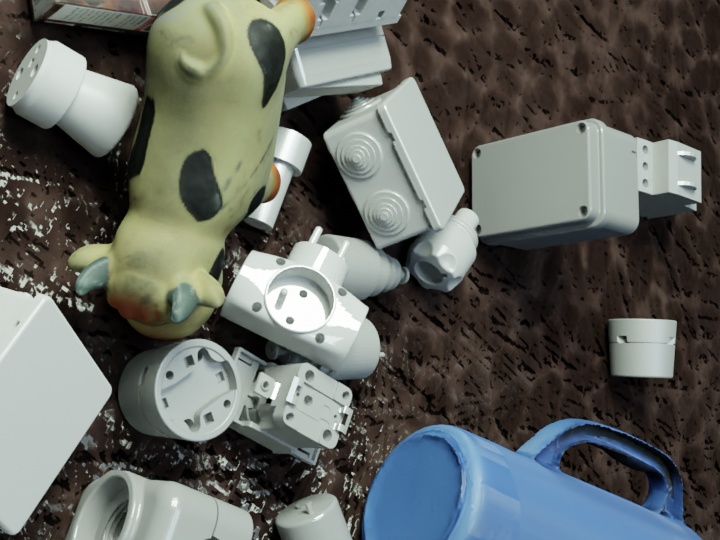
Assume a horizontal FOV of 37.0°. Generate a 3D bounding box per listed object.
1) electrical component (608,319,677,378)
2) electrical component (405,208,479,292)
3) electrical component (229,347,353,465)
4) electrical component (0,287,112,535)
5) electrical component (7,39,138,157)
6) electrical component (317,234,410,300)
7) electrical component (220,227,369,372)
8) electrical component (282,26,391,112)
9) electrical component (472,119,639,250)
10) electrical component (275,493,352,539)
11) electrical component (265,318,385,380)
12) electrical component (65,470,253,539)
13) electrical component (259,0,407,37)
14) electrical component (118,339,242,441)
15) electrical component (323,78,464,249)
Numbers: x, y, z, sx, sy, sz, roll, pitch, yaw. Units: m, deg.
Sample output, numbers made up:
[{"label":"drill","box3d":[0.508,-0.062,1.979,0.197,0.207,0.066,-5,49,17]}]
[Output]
[{"label":"electrical component","box3d":[0.233,0.065,0.888,0.055,0.055,0.047,6,83,-40]},{"label":"electrical component","box3d":[0.063,-0.018,0.759,0.043,0.043,0.062,53,53,-22]},{"label":"electrical component","box3d":[-0.042,0.081,0.639,0.081,0.064,0.042,35,63,-33]},{"label":"electrical component","box3d":[-0.175,0.064,0.513,0.099,0.048,0.099,-60,154,-29]},{"label":"electrical component","box3d":[-0.155,-0.093,0.579,0.055,0.045,0.045,29,66,-34]},{"label":"electrical component","box3d":[0.000,0.000,0.703,0.078,0.040,0.040,7,79,-40]},{"label":"electrical component","box3d":[-0.031,0.010,0.641,0.077,0.044,0.079,26,64,-1]},{"label":"electrical component","box3d":[-0.036,-0.134,0.677,0.096,0.062,0.061,-21,97,-41]},{"label":"electrical component","box3d":[0.140,-0.060,0.786,0.057,0.113,0.078,9,77,-43]},{"label":"electrical component","box3d":[-0.023,0.174,0.657,0.040,0.040,0.078,-28,102,-40]},{"label":"electrical component","box3d":[-0.024,0.049,0.675,0.078,0.040,0.040,2,82,-39]},{"label":"electrical component","box3d":[-0.109,0.138,0.551,0.059,0.095,0.053,32,64,-33]},{"label":"electrical component","box3d":[-0.038,-0.216,0.641,0.089,0.061,0.150,-20,64,-41]},{"label":"electrical component","box3d":[-0.102,0.067,0.600,0.055,0.047,0.055,7,79,-40]},{"label":"electrical component","box3d":[0.023,-0.070,0.708,0.099,0.048,0.099,64,22,-13]}]
